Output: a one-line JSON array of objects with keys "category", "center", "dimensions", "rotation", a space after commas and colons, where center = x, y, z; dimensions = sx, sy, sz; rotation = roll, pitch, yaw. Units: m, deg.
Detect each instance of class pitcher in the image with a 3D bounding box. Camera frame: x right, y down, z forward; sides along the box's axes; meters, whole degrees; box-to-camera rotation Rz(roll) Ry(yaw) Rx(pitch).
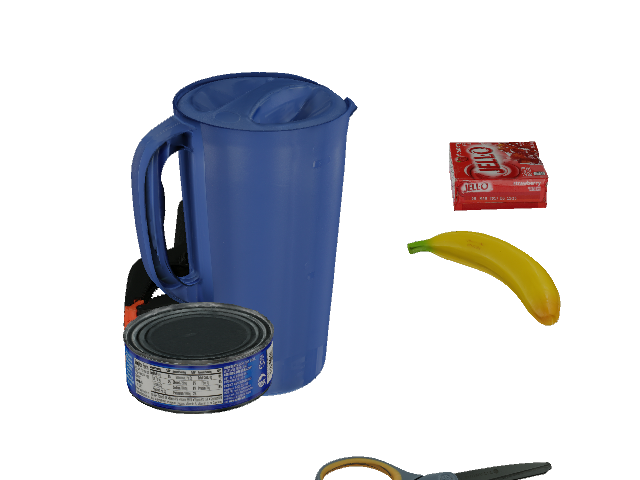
[{"category": "pitcher", "center": [-0.055, -0.001, 0.838], "dimensions": [0.149, 0.243, 0.145], "rotation": [6, 26, 7]}]

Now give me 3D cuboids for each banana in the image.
[{"category": "banana", "center": [0.174, 0.030, 1.050], "dimensions": [0.069, 0.037, 0.198], "rotation": [-36, 37, -21]}]

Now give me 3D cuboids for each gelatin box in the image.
[{"category": "gelatin box", "center": [0.143, -0.054, 0.869], "dimensions": [0.073, 0.030, 0.089], "rotation": [0, 24, 5]}]

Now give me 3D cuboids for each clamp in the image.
[{"category": "clamp", "center": [-0.123, 0.023, 1.019], "dimensions": [0.165, 0.036, 0.209], "rotation": [26, 37, 28]}]

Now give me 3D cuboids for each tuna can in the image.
[{"category": "tuna can", "center": [-0.069, 0.066, 0.612], "dimensions": [0.086, 0.034, 0.086], "rotation": [0, 18, 0]}]

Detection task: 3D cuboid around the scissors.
[{"category": "scissors", "center": [0.095, 0.213, 0.861], "dimensions": [0.201, 0.016, 0.096], "rotation": [5, 44, -5]}]
